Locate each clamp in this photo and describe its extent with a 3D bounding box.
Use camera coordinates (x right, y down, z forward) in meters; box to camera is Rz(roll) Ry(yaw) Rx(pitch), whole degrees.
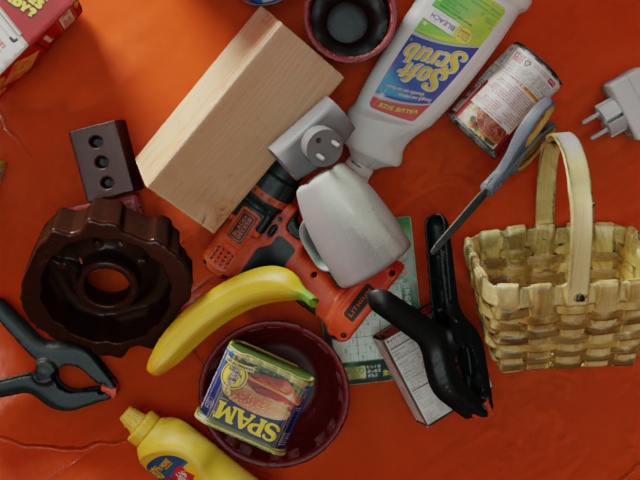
[{"bbox_3d":[-0.302,0.130,1.163,0.171,0.039,0.120,9,103,-6],"label":"clamp"},{"bbox_3d":[0.118,0.096,1.063,0.036,0.164,0.210,-12,106,37],"label":"clamp"}]

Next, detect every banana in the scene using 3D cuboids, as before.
[{"bbox_3d":[-0.095,0.073,1.086,0.198,0.069,0.037,-26,127,16],"label":"banana"}]

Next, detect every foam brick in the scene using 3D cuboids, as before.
[{"bbox_3d":[-0.225,-0.083,1.124,0.053,0.051,0.078,-14,97,4],"label":"foam brick"}]

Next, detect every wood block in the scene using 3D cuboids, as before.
[{"bbox_3d":[-0.084,-0.123,1.083,0.090,0.090,0.206,36,98,-28],"label":"wood block"}]

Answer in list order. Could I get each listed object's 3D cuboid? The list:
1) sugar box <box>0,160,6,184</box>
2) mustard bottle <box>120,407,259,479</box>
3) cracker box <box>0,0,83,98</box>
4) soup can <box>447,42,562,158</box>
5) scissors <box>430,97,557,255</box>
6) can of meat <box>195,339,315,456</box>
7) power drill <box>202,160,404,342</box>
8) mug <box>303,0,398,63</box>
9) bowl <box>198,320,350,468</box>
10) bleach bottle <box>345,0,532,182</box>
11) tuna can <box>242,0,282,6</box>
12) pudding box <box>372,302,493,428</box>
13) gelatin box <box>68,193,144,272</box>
[{"bbox_3d":[-0.433,-0.073,1.135,0.176,0.048,0.093,22,97,-3],"label":"sugar box"},{"bbox_3d":[-0.137,0.246,1.151,0.191,0.096,0.058,40,53,-3],"label":"mustard bottle"},{"bbox_3d":[-0.374,-0.219,1.082,0.164,0.072,0.213,43,84,-4],"label":"cracker box"},{"bbox_3d":[0.189,-0.144,1.094,0.068,0.068,0.102,42,96,-4],"label":"soup can"},{"bbox_3d":[0.178,-0.071,1.062,0.016,0.096,0.201,36,58,22],"label":"scissors"},{"bbox_3d":[-0.065,0.160,1.095,0.102,0.057,0.084,24,96,-1],"label":"can of meat"},{"bbox_3d":[-0.007,0.001,1.115,0.188,0.057,0.184,37,106,6],"label":"power drill"},{"bbox_3d":[0.024,-0.233,1.078,0.093,0.081,0.117,-29,95,2],"label":"mug"},{"bbox_3d":[-0.048,0.160,1.150,0.162,0.055,0.162,0,98,2],"label":"bowl"},{"bbox_3d":[0.107,-0.165,1.098,0.102,0.068,0.251,32,100,-2],"label":"bleach bottle"},{"bbox_3d":[-0.055,-0.282,1.078,0.086,0.033,0.086,-8,64,16],"label":"tuna can"},{"bbox_3d":[0.121,0.129,1.137,0.090,0.039,0.113,-29,98,-9],"label":"pudding box"},{"bbox_3d":[-0.230,-0.006,1.146,0.089,0.030,0.073,-12,98,3],"label":"gelatin box"}]
